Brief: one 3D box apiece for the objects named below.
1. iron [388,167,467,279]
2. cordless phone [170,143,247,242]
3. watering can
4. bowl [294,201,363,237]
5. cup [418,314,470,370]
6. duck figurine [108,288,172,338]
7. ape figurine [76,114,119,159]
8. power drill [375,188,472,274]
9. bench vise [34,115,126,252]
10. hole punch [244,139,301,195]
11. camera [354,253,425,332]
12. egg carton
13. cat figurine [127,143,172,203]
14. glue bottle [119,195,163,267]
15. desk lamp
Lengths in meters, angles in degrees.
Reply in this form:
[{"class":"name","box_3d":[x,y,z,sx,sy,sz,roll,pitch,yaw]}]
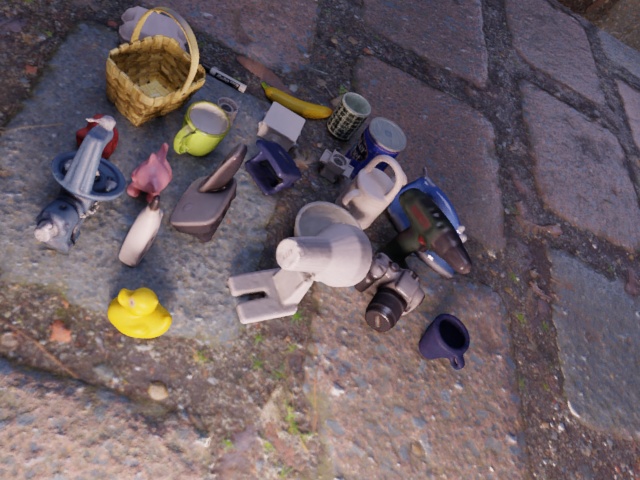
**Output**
[{"class":"iron","box_3d":[0.278,-0.045,1.372,0.119,0.141,0.258,-24,73,-40]},{"class":"cordless phone","box_3d":[-0.202,-0.097,1.081,0.094,0.184,0.147,27,48,-12]},{"class":"watering can","box_3d":[0.124,-0.119,1.293,0.101,0.193,0.173,41,47,0]},{"class":"bowl","box_3d":[0.011,0.004,1.217,0.168,0.074,0.167,16,52,-22]},{"class":"cup","box_3d":[0.256,0.225,1.200,0.092,0.094,0.117,1,58,-31]},{"class":"duck figurine","box_3d":[-0.291,0.113,0.946,0.105,0.086,0.077,25,49,-15]},{"class":"ape figurine","box_3d":[-0.418,-0.201,1.084,0.078,0.092,0.076,6,56,-28]},{"class":"power drill","box_3d":[0.216,0.013,1.247,0.076,0.208,0.229,-7,63,-35]},{"class":"bench vise","box_3d":[-0.383,-0.089,0.939,0.122,0.219,0.207,15,52,-23]},{"class":"hole punch","box_3d":[-0.096,-0.169,1.262,0.101,0.091,0.108,-24,74,-41]},{"class":"camera","box_3d":[0.141,0.114,1.203,0.143,0.100,0.137,41,47,0]},{"class":"egg carton","box_3d":[-0.381,-0.468,1.311,0.151,0.069,0.107,12,53,-24]},{"class":"cat figurine","box_3d":[-0.313,-0.130,1.081,0.067,0.117,0.128,24,49,-15]},{"class":"glue bottle","box_3d":[-0.297,-0.025,0.979,0.037,0.173,0.078,32,47,-8]},{"class":"desk lamp","box_3d":[-0.034,0.057,1.057,0.204,0.213,0.118,-8,63,-35]}]
